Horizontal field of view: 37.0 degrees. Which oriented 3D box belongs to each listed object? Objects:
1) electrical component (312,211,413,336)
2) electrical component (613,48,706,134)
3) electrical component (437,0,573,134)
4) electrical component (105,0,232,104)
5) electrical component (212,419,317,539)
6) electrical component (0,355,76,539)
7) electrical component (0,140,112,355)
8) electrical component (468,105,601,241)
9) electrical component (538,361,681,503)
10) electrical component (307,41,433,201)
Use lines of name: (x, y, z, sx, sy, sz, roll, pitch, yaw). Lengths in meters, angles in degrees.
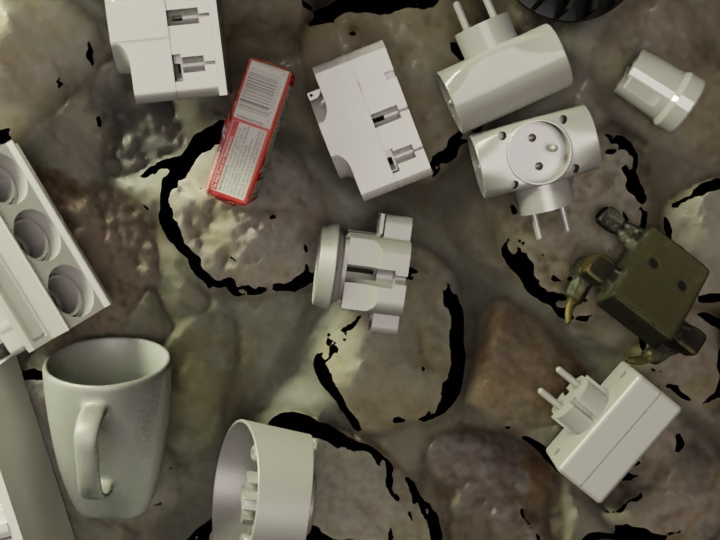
electrical component: (0.000, 0.000, 0.701, 0.057, 0.058, 0.078, 7, 97, -5)
electrical component: (0.194, -0.117, 0.698, 0.046, 0.040, 0.040, 32, 96, 0)
electrical component: (0.086, -0.139, 0.691, 0.077, 0.043, 0.079, -24, 96, 2)
electrical component: (-0.118, -0.194, 0.633, 0.060, 0.105, 0.186, -7, 100, -4)
electrical component: (-0.063, 0.149, 0.701, 0.064, 0.099, 0.099, 8, 97, -8)
electrical component: (-0.244, 0.141, 0.699, 0.062, 0.089, 0.150, -15, 97, 1)
electrical component: (-0.224, -0.012, 0.690, 0.063, 0.079, 0.121, -25, 98, 32)
electrical component: (0.118, -0.059, 0.701, 0.077, 0.044, 0.079, -15, 97, 1)
electrical component: (0.154, 0.096, 0.720, 0.076, 0.047, 0.083, 39, 95, -5)
electrical component: (0.004, -0.094, 0.692, 0.056, 0.050, 0.089, -21, 97, 2)
